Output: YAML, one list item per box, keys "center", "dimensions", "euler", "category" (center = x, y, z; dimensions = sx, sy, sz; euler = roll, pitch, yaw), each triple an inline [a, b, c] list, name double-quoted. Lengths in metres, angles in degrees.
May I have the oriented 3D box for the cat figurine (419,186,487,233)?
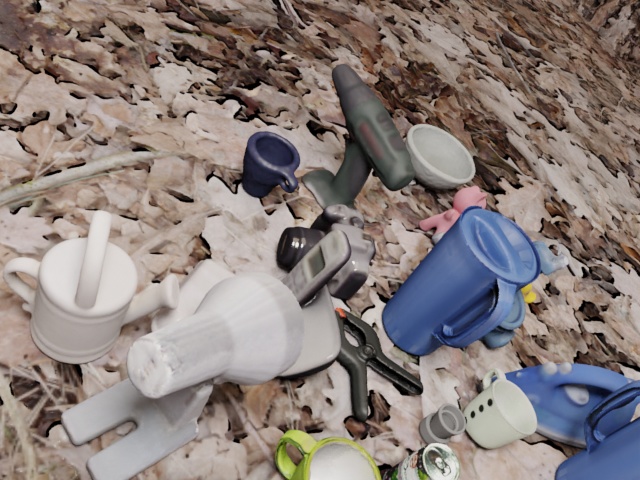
- center: [0.269, -0.056, 1.103]
  dimensions: [0.128, 0.117, 0.067]
  euler: [-23, 67, -43]
  category: "cat figurine"

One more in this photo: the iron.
- center: [0.396, 0.237, 0.906]
  dimensions: [0.259, 0.141, 0.118]
  euler: [19, 45, -18]
  category: "iron"

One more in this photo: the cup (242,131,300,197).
- center: [-0.083, -0.106, 0.938]
  dimensions: [0.092, 0.095, 0.117]
  euler: [-16, 63, -41]
  category: "cup"

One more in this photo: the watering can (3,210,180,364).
- center: [-0.244, 0.046, 0.626]
  dimensions: [0.173, 0.194, 0.100]
  euler: [-4, 55, -35]
  category: "watering can"

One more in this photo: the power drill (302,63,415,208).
- center: [0.054, -0.152, 0.983]
  dimensions: [0.076, 0.208, 0.229]
  euler: [-21, 66, -42]
  category: "power drill"

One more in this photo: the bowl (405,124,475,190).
- center: [0.239, -0.163, 1.210]
  dimensions: [0.168, 0.074, 0.167]
  euler: [18, 45, -19]
  category: "bowl"

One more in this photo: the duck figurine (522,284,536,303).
- center: [0.339, 0.094, 1.038]
  dimensions: [0.105, 0.086, 0.077]
  euler: [29, 43, -7]
  category: "duck figurine"

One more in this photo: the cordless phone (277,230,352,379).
- center: [-0.008, 0.085, 0.749]
  dimensions: [0.094, 0.185, 0.147]
  euler: [3, 51, -30]
  category: "cordless phone"

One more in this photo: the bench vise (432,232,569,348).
- center: [0.274, 0.058, 0.929]
  dimensions: [0.207, 0.219, 0.122]
  euler: [34, 42, -2]
  category: "bench vise"

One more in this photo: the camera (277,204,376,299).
- center: [0.008, 0.003, 0.895]
  dimensions: [0.137, 0.100, 0.143]
  euler: [13, 47, -23]
  category: "camera"

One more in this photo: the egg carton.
- center: [-0.142, 0.095, 0.741]
  dimensions: [0.107, 0.069, 0.150]
  euler: [33, 42, -3]
  category: "egg carton"

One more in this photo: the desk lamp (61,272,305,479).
- center: [-0.137, 0.140, 0.597]
  dimensions: [0.204, 0.213, 0.118]
  euler: [-24, 68, -44]
  category: "desk lamp"
